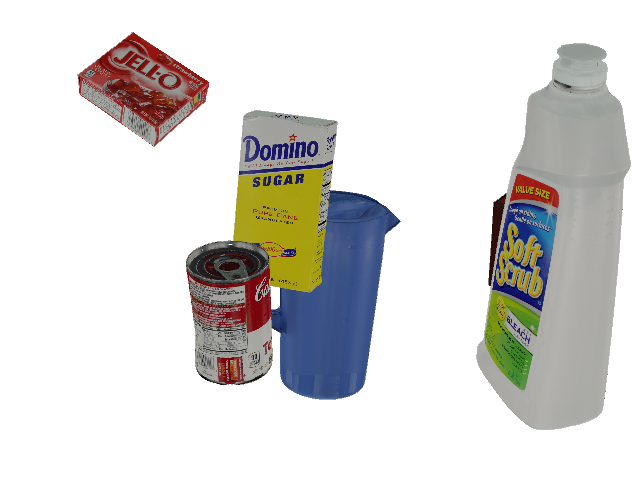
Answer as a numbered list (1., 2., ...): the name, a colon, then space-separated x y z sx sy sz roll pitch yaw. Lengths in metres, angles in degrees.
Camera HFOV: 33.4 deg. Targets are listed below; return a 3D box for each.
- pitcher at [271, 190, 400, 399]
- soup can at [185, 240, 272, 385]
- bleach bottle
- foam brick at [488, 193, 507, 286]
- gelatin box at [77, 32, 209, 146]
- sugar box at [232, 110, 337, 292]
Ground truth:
1. pitcher: -0.001 0.066 1.304 0.149 0.243 0.144 14 20 27
2. soup can: -0.074 0.061 0.885 0.068 0.102 0.068 -1 27 0
3. bleach bottle: 0.150 -0.005 0.683 0.068 0.251 0.103 -10 32 -14
4. foam brick: 0.179 0.001 0.931 0.053 0.078 0.051 6 16 22
5. gelatin box: -0.155 -0.134 0.932 0.089 0.073 0.030 35 -35 11
6. sugar box: -0.039 -0.041 1.105 0.093 0.176 0.048 9 16 15
